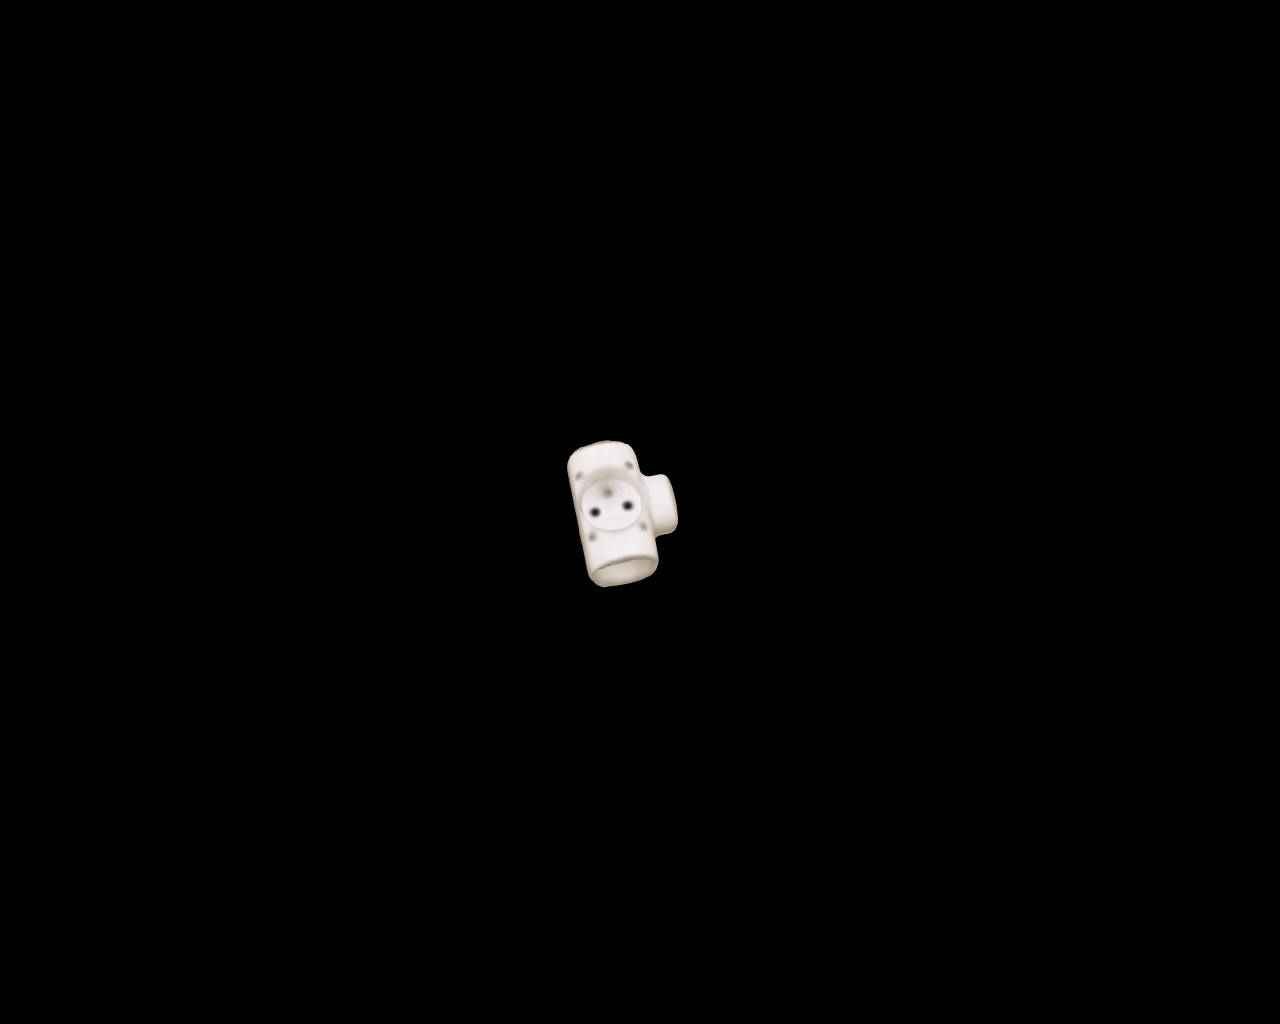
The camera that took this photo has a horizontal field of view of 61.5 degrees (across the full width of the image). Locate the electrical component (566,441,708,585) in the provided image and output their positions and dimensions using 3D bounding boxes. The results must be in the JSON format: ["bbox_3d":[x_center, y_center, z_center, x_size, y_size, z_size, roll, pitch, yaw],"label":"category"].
[{"bbox_3d":[0.001,-0.003,0.650,0.079,0.077,0.044,-11,-24,-5],"label":"electrical component"}]
